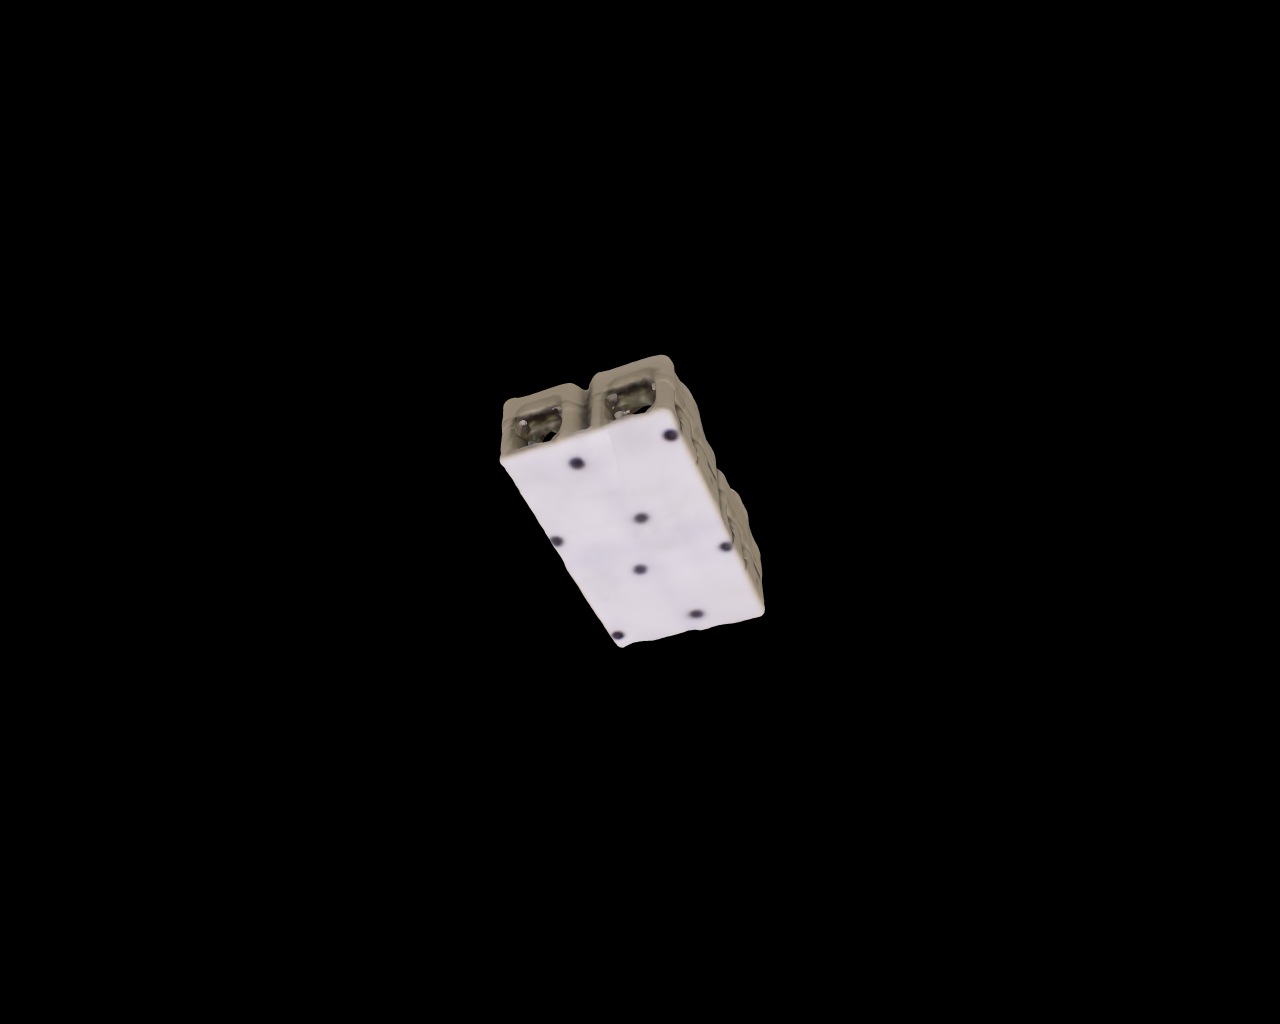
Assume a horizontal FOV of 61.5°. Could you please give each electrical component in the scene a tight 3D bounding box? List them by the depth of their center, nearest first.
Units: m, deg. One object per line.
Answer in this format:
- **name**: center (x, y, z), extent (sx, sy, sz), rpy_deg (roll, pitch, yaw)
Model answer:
- **electrical component**: center (0.001, -0.003, 0.650), extent (0.105, 0.060, 0.186), rpy_deg (-15, -46, 15)
